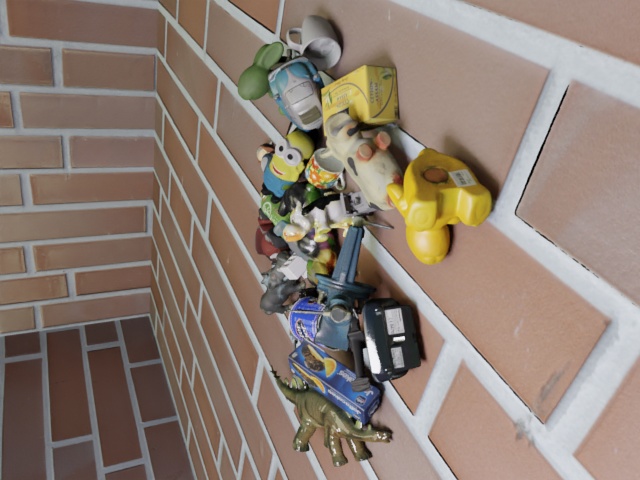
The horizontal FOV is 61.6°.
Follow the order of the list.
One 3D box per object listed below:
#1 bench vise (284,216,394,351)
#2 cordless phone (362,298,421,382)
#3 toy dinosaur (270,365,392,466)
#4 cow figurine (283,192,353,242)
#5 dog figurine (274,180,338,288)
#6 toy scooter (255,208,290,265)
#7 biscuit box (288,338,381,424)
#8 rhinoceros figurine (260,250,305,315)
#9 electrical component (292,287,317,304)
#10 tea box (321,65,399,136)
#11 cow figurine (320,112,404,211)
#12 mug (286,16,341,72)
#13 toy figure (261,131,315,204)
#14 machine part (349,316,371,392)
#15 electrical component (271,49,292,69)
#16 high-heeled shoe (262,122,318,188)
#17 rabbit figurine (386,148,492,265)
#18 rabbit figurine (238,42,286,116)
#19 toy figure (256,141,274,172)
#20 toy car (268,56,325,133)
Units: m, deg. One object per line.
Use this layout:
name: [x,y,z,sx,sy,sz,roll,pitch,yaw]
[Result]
bench vise: [0.045,0.072,0.990,0.223,0.129,0.240,16,-92,-75]
cordless phone: [0.113,0.181,1.000,0.184,0.089,0.146,130,132,-79]
toy dinosaur: [-0.001,0.380,1.228,0.472,0.105,0.198,-7,80,54]
cow figurine: [0.000,-0.050,1.068,0.068,0.167,0.098,128,129,-60]
dog figurine: [-0.002,-0.003,1.157,0.219,0.108,0.191,51,136,41]
toy scooter: [-0.133,0.007,1.447,0.184,0.075,0.135,-124,39,-49]
biscuit box: [0.028,0.285,1.092,0.203,0.059,0.062,28,143,30]
rhinoceros figurine: [-0.102,0.107,1.359,0.073,0.112,0.190,62,142,43]
electrical component: [-0.021,0.180,1.283,0.119,0.048,0.074,66,148,32]
tea box: [0.071,-0.254,1.002,0.170,0.068,0.098,-4,91,62]
cow figurine: [0.077,-0.137,0.938,0.195,0.085,0.127,54,158,-5]
mug: [-0.017,-0.415,1.116,0.080,0.110,0.107,107,159,-51]
toy figure: [-0.075,-0.164,1.193,0.180,0.082,0.089,-60,5,46]
machine part: [0.074,0.224,1.048,0.084,0.039,0.139,86,-179,-56]
electrical component: [-0.089,-0.409,1.323,0.078,0.045,0.102,-4,94,35]
high-heeled shoe: [-0.089,-0.204,1.288,0.249,0.086,0.145,-15,101,46]
rabbit figurine: [0.161,-0.041,0.818,0.162,0.122,0.173,-119,16,-44]
rabbit figurine: [-0.101,-0.361,1.209,0.121,0.170,0.159,26,118,59]
toy figure: [-0.135,-0.215,1.435,0.064,0.057,0.155,-41,46,11]
toy car: [-0.034,-0.281,1.101,0.103,0.109,0.161,-104,-13,-48]
